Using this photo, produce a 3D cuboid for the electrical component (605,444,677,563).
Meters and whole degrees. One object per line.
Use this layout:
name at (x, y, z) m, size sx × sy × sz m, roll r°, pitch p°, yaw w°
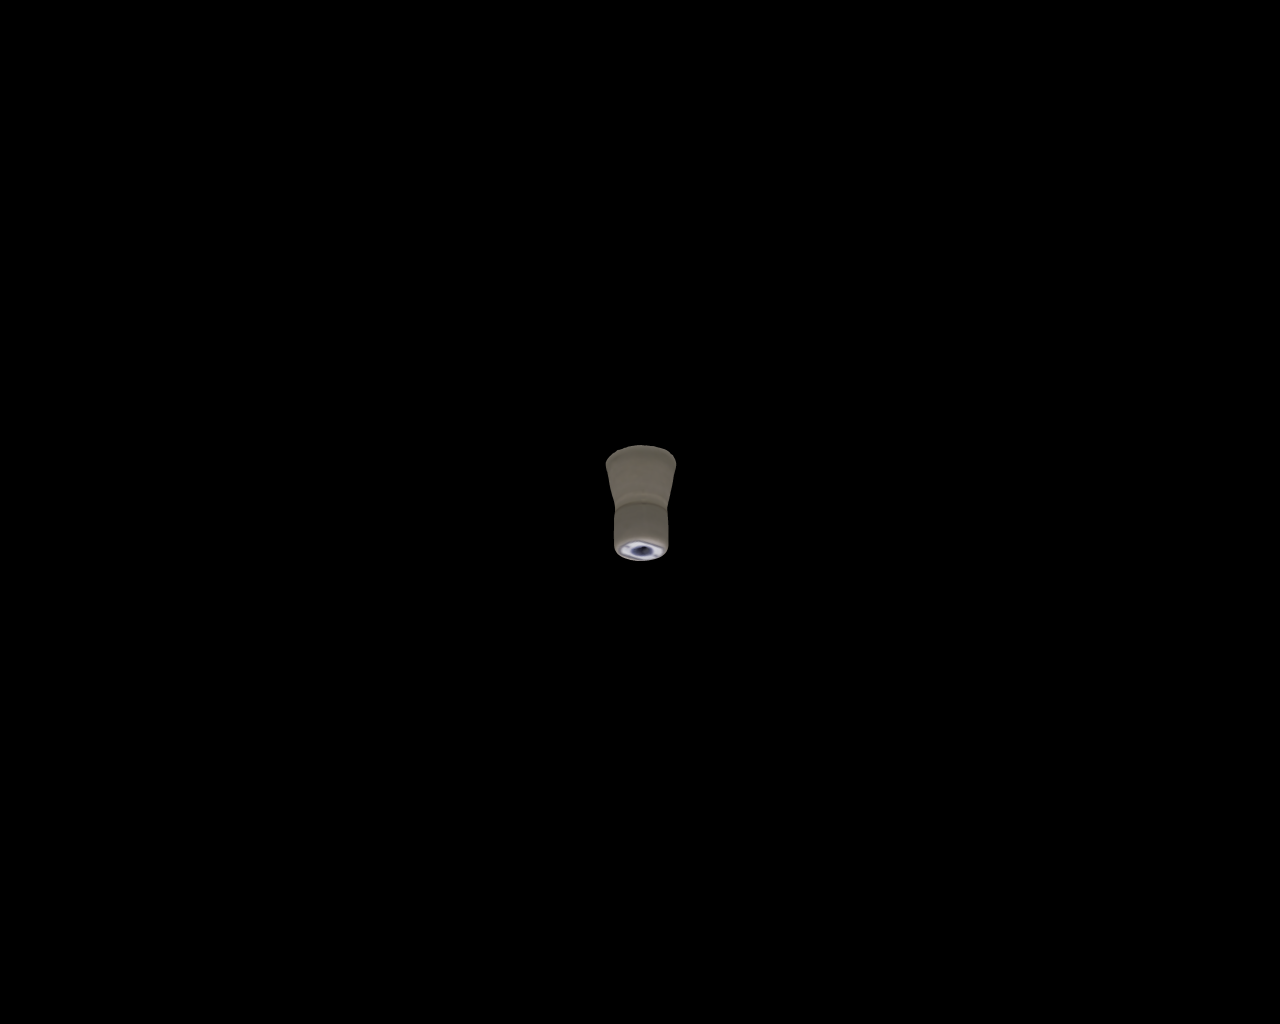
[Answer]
electrical component at (0.001, -0.003, 0.650) m, size 0.044 × 0.065 × 0.044 m, roll 0°, pitch -28°, yaw 0°
